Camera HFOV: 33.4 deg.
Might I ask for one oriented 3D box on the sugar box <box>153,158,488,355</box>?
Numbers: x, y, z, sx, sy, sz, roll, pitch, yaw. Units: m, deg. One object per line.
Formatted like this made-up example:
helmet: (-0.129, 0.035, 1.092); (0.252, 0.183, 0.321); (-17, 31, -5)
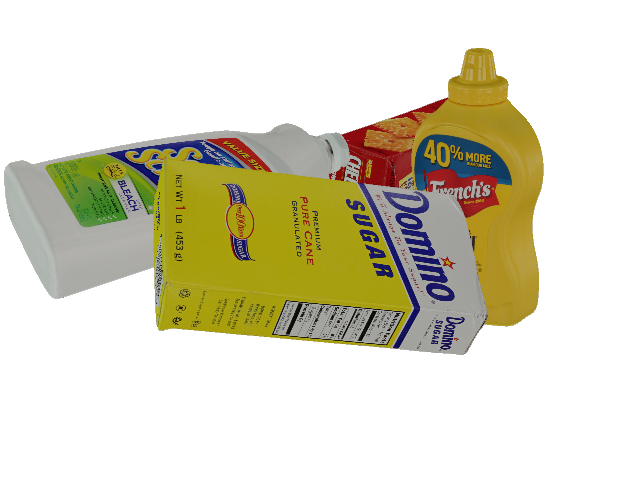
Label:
sugar box: (-0.002, 0.009, 0.588); (0.176, 0.093, 0.048); (4, -42, -14)

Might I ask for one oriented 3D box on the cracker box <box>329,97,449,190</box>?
cracker box: (0.090, -0.036, 1.017); (0.072, 0.164, 0.213); (25, 31, 32)

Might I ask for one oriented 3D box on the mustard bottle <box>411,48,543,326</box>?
mustard bottle: (0.110, -0.040, 0.755); (0.096, 0.192, 0.058); (17, 28, 38)

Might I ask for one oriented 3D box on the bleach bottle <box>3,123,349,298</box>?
bleach bottle: (-0.095, -0.041, 0.790); (0.250, 0.103, 0.068); (-19, -34, -25)
